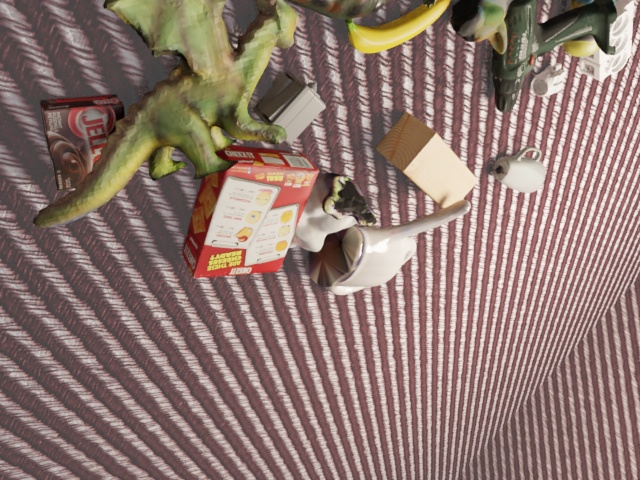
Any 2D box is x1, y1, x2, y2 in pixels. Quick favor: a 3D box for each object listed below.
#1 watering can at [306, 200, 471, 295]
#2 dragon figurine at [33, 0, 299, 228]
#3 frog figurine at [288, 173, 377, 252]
[{"bbox_3d":[0.118,0.013,1.024,0.224,0.106,0.342,7,140,-44],"label":"watering can"},{"bbox_3d":[-0.182,-0.190,0.627,0.415,0.123,0.238,-30,124,-25],"label":"dragon figurine"},{"bbox_3d":[0.003,-0.047,0.930,0.138,0.124,0.157,-8,167,-44],"label":"frog figurine"}]
